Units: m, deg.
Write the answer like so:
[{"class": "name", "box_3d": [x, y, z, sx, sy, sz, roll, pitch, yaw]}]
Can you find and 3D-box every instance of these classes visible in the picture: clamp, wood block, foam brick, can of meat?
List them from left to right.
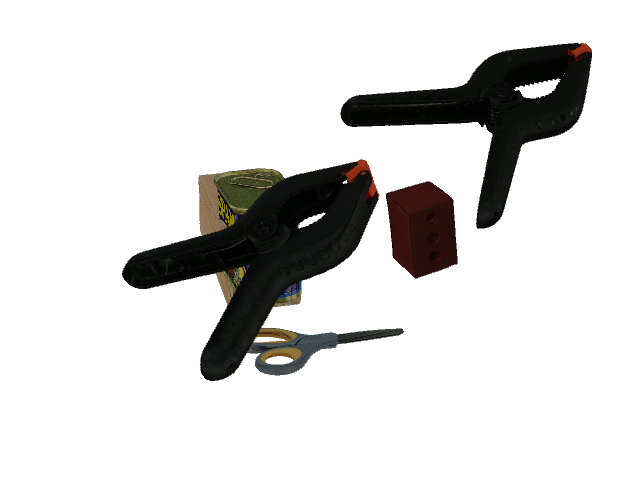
[{"class": "wood block", "box_3d": [-0.091, -0.005, 1.335, 0.090, 0.090, 0.206, -6, 29, -14]}, {"class": "can of meat", "box_3d": [-0.051, -0.004, 0.869, 0.057, 0.084, 0.102, -8, 22, -15]}, {"class": "clamp", "box_3d": [-0.031, 0.013, 0.661, 0.171, 0.120, 0.039, -31, -39, -5]}, {"class": "foam brick", "box_3d": [0.104, -0.012, 1.090, 0.053, 0.078, 0.051, -19, 31, -16]}, {"class": "clamp", "box_3d": [0.144, -0.095, 0.838, 0.209, 0.036, 0.165, -25, 53, -20]}]

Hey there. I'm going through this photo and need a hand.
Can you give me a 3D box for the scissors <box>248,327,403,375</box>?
[{"class": "scissors", "box_3d": [0.005, 0.123, 1.210, 0.201, 0.016, 0.096, 2, 25, -8]}]
